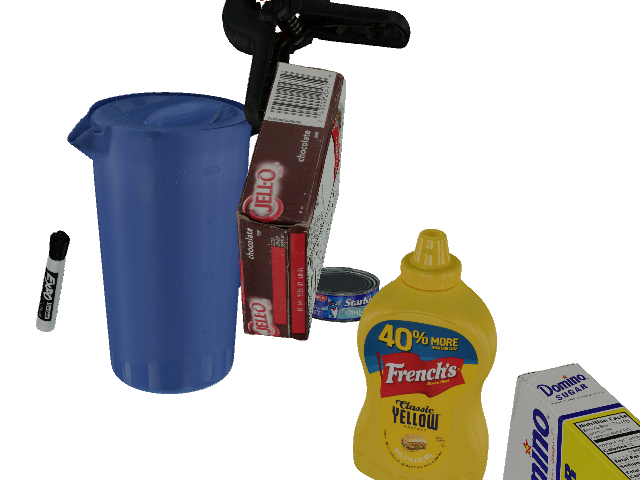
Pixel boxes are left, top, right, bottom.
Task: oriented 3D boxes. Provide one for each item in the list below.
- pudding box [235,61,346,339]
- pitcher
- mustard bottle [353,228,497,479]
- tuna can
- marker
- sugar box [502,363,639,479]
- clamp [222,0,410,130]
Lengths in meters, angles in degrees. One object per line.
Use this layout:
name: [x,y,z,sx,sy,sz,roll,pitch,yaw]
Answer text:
pudding box: [-0.014,-0.020,0.542,0.039,0.113,0.090,9,-41,6]
pitcher: [-0.116,0.000,0.906,0.149,0.243,0.144,9,22,17]
mustard bottle: [0.074,0.083,0.747,0.096,0.192,0.058,8,24,17]
tuna can: [0.020,0.057,1.129,0.086,0.034,0.086,2,17,-1]
marker: [-0.262,0.040,1.045,0.020,0.121,0.020,13,35,-9]
sugar box: [0.150,0.144,0.513,0.048,0.093,0.176,-9,27,-22]
clamp: [-0.012,-0.151,0.734,0.120,0.171,0.039,-22,-43,1]
